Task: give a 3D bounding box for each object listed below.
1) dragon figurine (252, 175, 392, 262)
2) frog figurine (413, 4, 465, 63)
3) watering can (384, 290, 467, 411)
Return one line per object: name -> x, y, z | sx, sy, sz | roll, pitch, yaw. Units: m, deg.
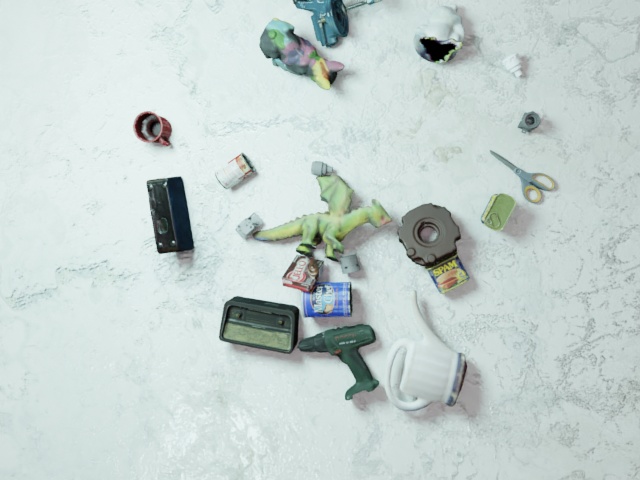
dragon figurine -> 0.005, -0.075, 1.498 | 0.411, 0.120, 0.245 | 12, 75, 23
frog figurine -> 0.331, -0.575, 1.429 | 0.137, 0.120, 0.163 | 0, 58, 16
watering can -> 0.309, 0.331, 1.465 | 0.224, 0.104, 0.346 | 14, 95, 6
